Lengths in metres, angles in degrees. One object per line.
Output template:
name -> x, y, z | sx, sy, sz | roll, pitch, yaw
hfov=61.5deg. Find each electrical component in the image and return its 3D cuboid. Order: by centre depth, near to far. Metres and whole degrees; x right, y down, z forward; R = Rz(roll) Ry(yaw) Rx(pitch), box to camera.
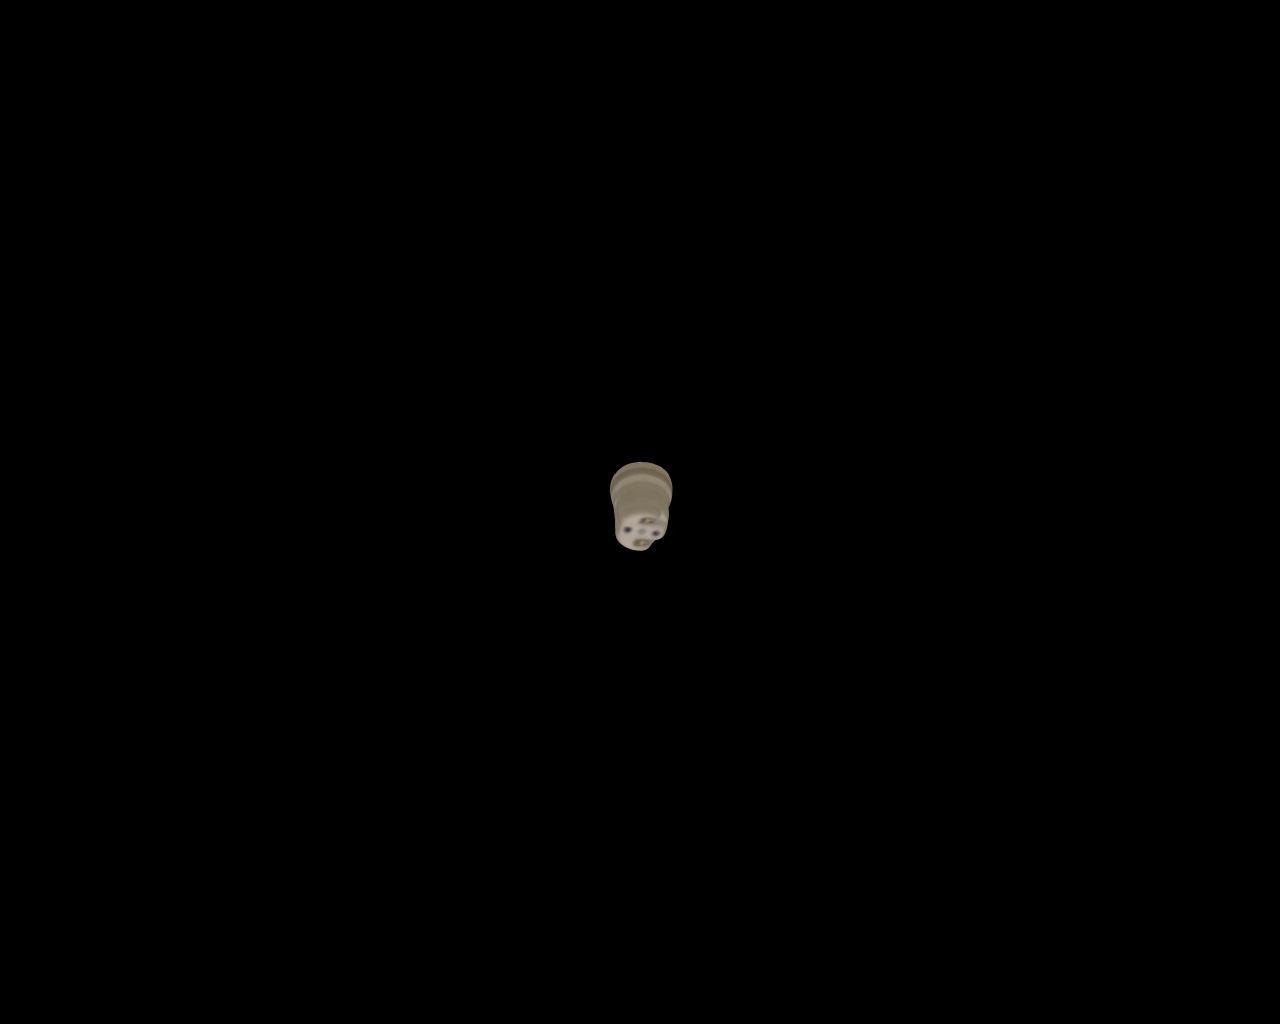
electrical component -> 0.001, -0.003, 0.650 | 0.040, 0.040, 0.046 | 0, 40, 0
